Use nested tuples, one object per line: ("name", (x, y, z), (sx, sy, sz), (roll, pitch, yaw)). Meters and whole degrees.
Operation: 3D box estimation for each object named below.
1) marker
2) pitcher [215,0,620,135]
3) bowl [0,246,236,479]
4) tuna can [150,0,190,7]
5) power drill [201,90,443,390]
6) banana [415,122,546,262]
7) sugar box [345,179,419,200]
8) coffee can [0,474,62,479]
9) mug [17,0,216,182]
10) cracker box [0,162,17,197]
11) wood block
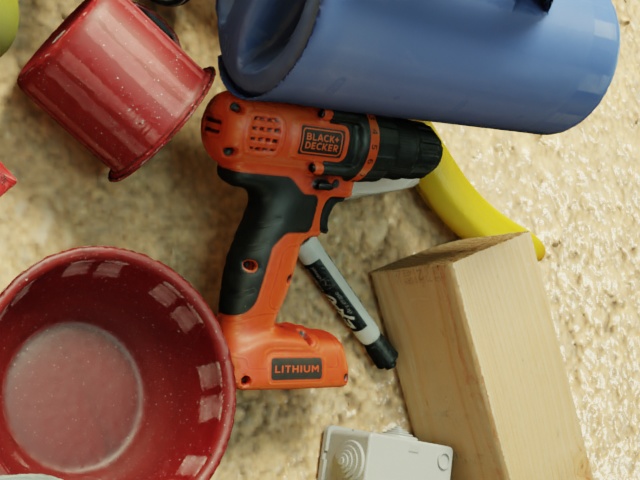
("marker", (0.020, 0.047, 0.767), (0.020, 0.020, 0.121), (-48, 113, -33))
("pitcher", (0.070, -0.135, 0.644), (0.242, 0.149, 0.145), (6, 116, -32))
("bowl", (-0.130, 0.087, 0.612), (0.161, 0.055, 0.162), (11, 72, -34))
("tuna can", (-0.097, -0.190, 0.663), (0.033, 0.086, 0.086), (-41, 109, -33))
("power drill", (-0.005, 0.001, 0.695), (0.184, 0.057, 0.188), (4, 99, -36))
("banana", (0.117, -0.036, 0.844), (0.197, 0.037, 0.069), (50, 58, -23))
("sugar box", (0.015, -0.117, 0.768), (0.093, 0.048, 0.176), (-12, 90, -38))
("coffee can", (-0.142, 0.190, 0.472), (0.102, 0.103, 0.140), (-20, 108, -39))
("mug", (-0.119, -0.103, 0.637), (0.081, 0.093, 0.117), (43, 43, -21))
("cracker box", (-0.279, -0.020, 0.503), (0.164, 0.072, 0.213), (53, 56, -19))
("wood block", (0.122, 0.106, 0.796), (0.090, 0.090, 0.206), (-20, 97, -39))
